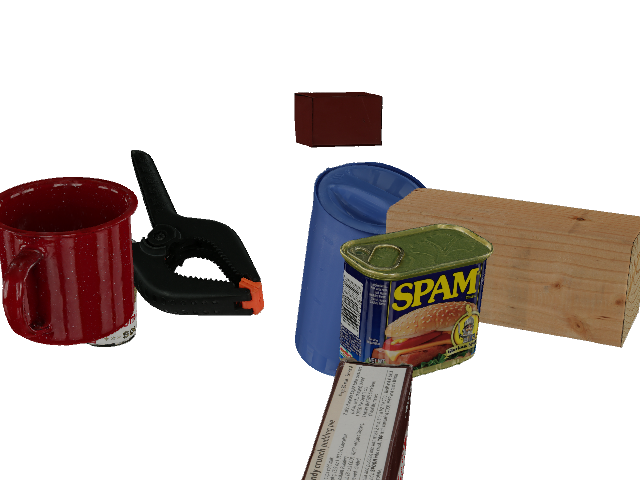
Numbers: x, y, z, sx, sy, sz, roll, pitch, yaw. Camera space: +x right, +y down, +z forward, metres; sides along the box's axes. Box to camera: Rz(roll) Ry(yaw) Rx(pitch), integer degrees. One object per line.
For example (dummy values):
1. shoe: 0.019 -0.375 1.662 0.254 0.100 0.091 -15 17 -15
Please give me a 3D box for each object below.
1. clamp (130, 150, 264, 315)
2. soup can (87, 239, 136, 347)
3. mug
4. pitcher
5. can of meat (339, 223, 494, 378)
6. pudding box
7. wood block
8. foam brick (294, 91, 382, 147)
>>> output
1. clamp: -0.129 0.000 0.885 0.210 0.036 0.164 19 51 21
2. soup can: -0.226 0.052 1.116 0.068 0.102 0.068 4 22 -2
3. mug: -0.164 0.019 0.670 0.093 0.081 0.117 6 25 10
4. pitcher: 0.045 0.046 1.218 0.145 0.243 0.149 15 38 4
5. can of meat: 0.062 0.042 0.718 0.101 0.084 0.058 -11 27 -29
6. pudding box: 0.015 0.116 0.465 0.039 0.090 0.113 7 24 6
7. wood block: 0.166 0.018 0.919 0.206 0.090 0.090 9 19 23
8. foam brick: 0.018 -0.122 1.078 0.078 0.051 0.053 -3 13 -20
